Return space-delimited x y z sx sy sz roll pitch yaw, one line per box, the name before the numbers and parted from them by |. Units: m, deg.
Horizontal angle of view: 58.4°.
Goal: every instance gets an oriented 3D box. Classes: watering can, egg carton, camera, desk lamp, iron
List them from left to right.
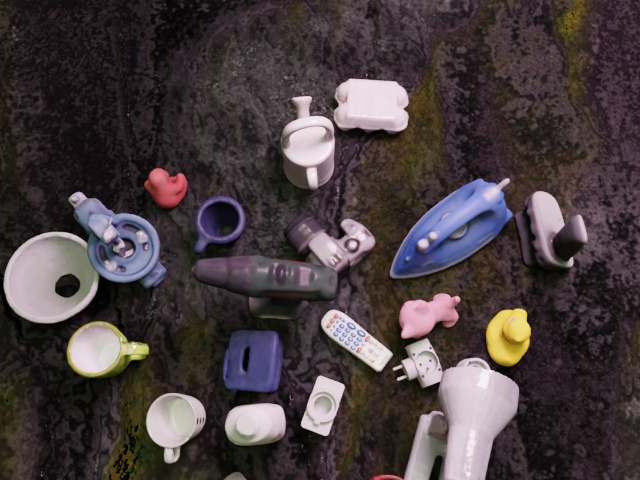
watering can | -0.026 -0.182 1.062 0.101 0.194 0.172 -29 75 -9
camera | 0.010 0.004 1.054 0.143 0.101 0.136 -41 77 -12
egg carton | 0.103 -0.268 1.155 0.150 0.069 0.107 3 73 0
iron | 0.238 -0.021 1.043 0.258 0.141 0.118 -36 76 -11
desk lamp | 0.222 0.312 0.903 0.118 0.213 0.203 17 73 5

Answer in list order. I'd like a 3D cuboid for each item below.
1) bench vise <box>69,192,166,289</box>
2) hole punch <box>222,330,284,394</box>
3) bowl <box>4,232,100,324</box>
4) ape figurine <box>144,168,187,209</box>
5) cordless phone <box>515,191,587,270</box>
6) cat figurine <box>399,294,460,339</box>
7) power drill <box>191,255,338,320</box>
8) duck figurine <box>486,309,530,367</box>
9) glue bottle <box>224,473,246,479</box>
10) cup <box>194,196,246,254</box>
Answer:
bench vise | -0.376 -0.007 0.991 0.207 0.220 0.121 25 74 7
hole punch | -0.118 0.213 0.993 0.101 0.091 0.109 4 73 1
bowl | -0.474 0.074 1.040 0.167 0.075 0.167 0 73 -1
ape figurine | -0.298 -0.105 1.089 0.078 0.092 0.076 7 73 2
cordless phone | 0.428 -0.030 1.025 0.094 0.185 0.147 -10 73 -3
cat figurine | 0.189 0.131 1.008 0.128 0.118 0.067 -22 74 -7
power drill | -0.086 0.080 0.973 0.229 0.208 0.075 2 73 0
duck figurine | 0.341 0.170 1.015 0.077 0.086 0.104 17 73 5
glue bottle | -0.130 0.407 0.891 0.037 0.173 0.078 -39 77 -11
cup | -0.186 -0.013 1.060 0.091 0.095 0.118 32 75 9
